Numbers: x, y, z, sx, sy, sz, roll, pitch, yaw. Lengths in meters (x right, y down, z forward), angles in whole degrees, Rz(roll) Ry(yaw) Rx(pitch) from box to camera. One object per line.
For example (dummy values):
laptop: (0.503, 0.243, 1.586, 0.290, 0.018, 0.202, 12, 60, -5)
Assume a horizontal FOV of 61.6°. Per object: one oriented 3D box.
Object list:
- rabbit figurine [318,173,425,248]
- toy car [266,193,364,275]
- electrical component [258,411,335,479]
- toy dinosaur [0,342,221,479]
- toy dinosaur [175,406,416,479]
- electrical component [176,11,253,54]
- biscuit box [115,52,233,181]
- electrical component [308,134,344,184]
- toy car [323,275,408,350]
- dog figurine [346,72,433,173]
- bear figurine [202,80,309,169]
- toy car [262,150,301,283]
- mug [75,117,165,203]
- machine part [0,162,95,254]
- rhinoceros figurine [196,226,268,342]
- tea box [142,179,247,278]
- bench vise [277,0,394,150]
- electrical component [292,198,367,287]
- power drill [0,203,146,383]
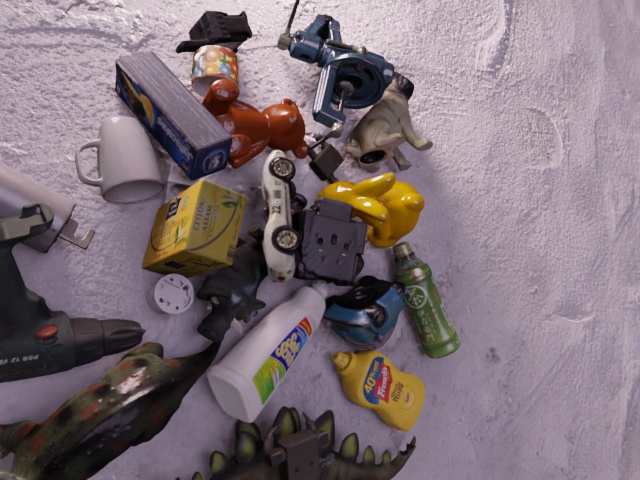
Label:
rabbit figurine: (0.084, -0.056, 0.941, 0.173, 0.162, 0.121, 11, 85, -15)
toy car: (-0.002, -0.003, 0.915, 0.202, 0.053, 0.089, 38, 64, -24)
electrical component: (-0.031, 0.286, 0.732, 0.102, 0.045, 0.078, -16, 105, -34)
toy dinosaur: (-0.240, 0.207, 0.616, 0.405, 0.192, 0.131, -39, 105, -33)
toy dinosaur: (-0.023, 0.351, 0.792, 0.471, 0.105, 0.198, 18, 67, -36)
electrical component: (-0.176, -0.323, 0.851, 0.119, 0.075, 0.047, -18, 91, -33)
biscuit box: (-0.207, -0.175, 0.751, 0.063, 0.059, 0.203, -29, 68, -37)
electrical component: (0.013, -0.142, 0.973, 0.094, 0.021, 0.063, 50, 57, -15)
toy car: (0.083, 0.132, 0.923, 0.161, 0.109, 0.102, -31, 121, -47)
dog figurine: (0.110, -0.238, 1.028, 0.172, 0.121, 0.190, 1, 65, -38)
bear figurine: (-0.090, -0.179, 0.847, 0.196, 0.132, 0.120, -9, 89, -30)
toy car: (-0.060, -0.037, 0.791, 0.056, 0.073, 0.202, -4, 66, -3)
mug: (-0.278, -0.112, 0.735, 0.109, 0.081, 0.107, -7, 73, -32)
machine part: (-0.389, -0.054, 0.639, 0.243, 0.079, 0.079, 34, 63, -26)
rhinoceros figurine: (-0.123, 0.063, 0.787, 0.112, 0.073, 0.190, 60, 36, -25)
tea box: (-0.173, -0.008, 0.722, 0.068, 0.170, 0.098, 20, 68, -30)
bench vise: (0.022, -0.282, 0.937, 0.223, 0.129, 0.240, 23, 58, -21)
electrical component: (0.011, 0.003, 0.858, 0.115, 0.058, 0.134, 10, 83, -25)
power drill: (-0.329, 0.065, 0.622, 0.232, 0.086, 0.207, -14, 123, -29)
